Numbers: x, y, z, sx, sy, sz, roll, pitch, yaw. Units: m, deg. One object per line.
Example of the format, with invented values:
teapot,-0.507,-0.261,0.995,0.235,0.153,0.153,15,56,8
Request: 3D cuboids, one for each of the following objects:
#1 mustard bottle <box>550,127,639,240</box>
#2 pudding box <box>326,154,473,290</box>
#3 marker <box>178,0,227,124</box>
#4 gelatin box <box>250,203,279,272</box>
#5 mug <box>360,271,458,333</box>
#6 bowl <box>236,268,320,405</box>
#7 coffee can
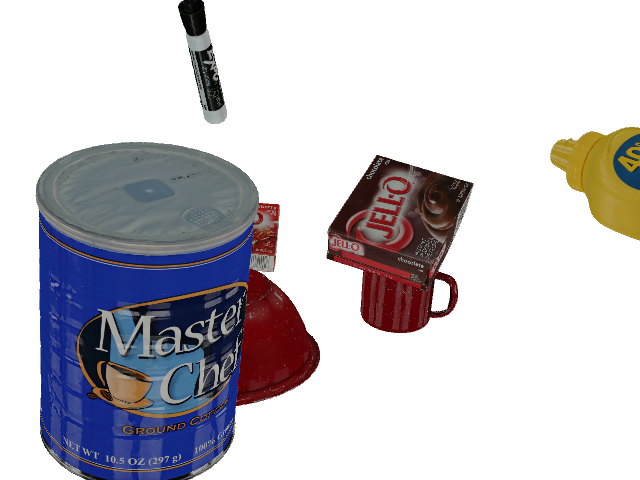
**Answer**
mustard bottle,0.229,-0.029,0.670,0.096,0.058,0.192,-31,39,-33
pudding box,0.067,-0.017,0.886,0.090,0.039,0.113,18,42,15
marker,-0.089,-0.136,0.809,0.020,0.020,0.121,0,-37,6
gelatin box,-0.088,-0.007,1.092,0.089,0.073,0.030,5,-44,-3
mug,0.100,0.056,1.222,0.117,0.081,0.093,11,24,16
bowl,-0.079,0.056,0.742,0.162,0.055,0.162,1,19,-1
coffee can,-0.088,0.036,0.530,0.102,0.140,0.103,6,29,-3
